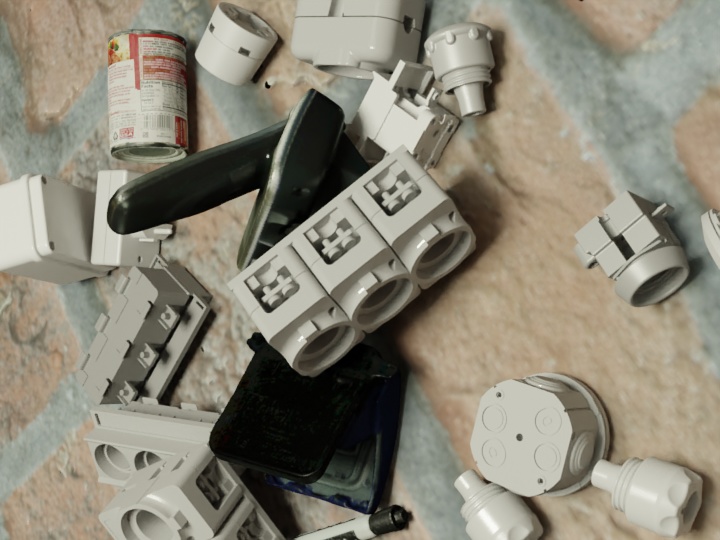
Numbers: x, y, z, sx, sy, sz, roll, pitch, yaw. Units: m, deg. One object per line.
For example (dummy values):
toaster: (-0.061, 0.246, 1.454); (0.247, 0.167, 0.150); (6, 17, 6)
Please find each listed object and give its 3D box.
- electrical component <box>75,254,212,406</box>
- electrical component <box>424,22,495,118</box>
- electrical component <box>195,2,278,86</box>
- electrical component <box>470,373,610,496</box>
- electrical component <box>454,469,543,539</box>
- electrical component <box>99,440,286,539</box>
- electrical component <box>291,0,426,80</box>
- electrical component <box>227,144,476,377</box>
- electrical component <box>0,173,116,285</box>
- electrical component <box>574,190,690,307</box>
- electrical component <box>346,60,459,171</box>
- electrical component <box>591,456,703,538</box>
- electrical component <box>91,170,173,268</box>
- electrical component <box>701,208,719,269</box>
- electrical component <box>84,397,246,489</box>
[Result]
electrical component: (-0.188, 0.057, 0.918); (0.079, 0.063, 0.121); (42, 111, 32)
electrical component: (0.073, -0.139, 0.751); (0.048, 0.048, 0.062); (-15, 85, 35)
electrical component: (-0.103, -0.184, 0.882); (0.055, 0.055, 0.047); (49, 117, 30)
electrical component: (0.115, 0.106, 0.693); (0.080, 0.051, 0.080); (-4, 84, 37)
electrical component: (0.088, 0.161, 0.714); (0.043, 0.043, 0.062); (-53, 57, 21)
electrical component: (-0.112, 0.214, 0.803); (0.089, 0.061, 0.150); (-27, 104, 33)
electrical component: (-0.003, -0.177, 0.805); (0.095, 0.054, 0.059); (10, 92, 37)
electrical component: (0.000, 0.000, 0.733); (0.150, 0.089, 0.061); (-38, 62, 1)
electrical component: (-0.272, -0.035, 0.956); (0.057, 0.113, 0.078); (-15, 77, 18)
electrical component: (0.171, -0.011, 0.665); (0.066, 0.048, 0.055); (-43, 55, 26)
electrical component: (0.032, -0.106, 0.777); (0.064, 0.042, 0.081); (41, 115, 28)
electrical component: (0.172, 0.133, 0.652); (0.062, 0.043, 0.043); (17, 96, 37)
electrical component: (-0.190, -0.043, 0.939); (0.076, 0.047, 0.083); (3, 88, 37)
electrical component: (0.231, -0.009, 0.598); (0.051, 0.080, 0.080); (-36, 65, 24)
electrical component: (-0.150, 0.143, 0.864); (0.121, 0.063, 0.078); (4, 119, 27)
